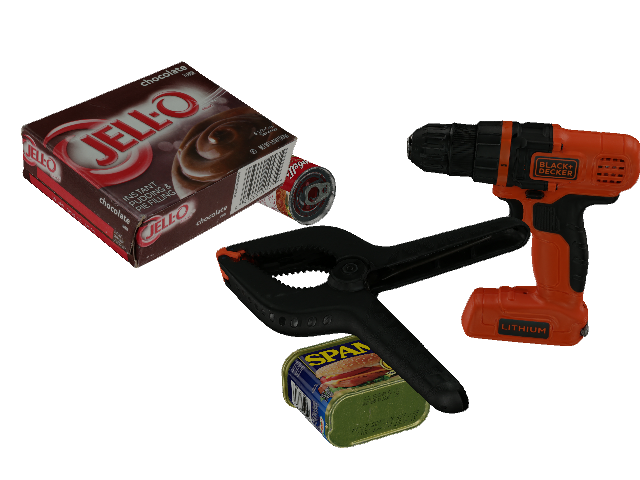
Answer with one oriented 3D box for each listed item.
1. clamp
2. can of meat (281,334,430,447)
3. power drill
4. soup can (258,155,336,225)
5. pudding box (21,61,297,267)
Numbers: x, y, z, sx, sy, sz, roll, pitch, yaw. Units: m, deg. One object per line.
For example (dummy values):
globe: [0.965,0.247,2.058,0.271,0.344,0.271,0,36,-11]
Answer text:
clamp: [0.031,0.026,0.718,0.210,0.036,0.164,14,47,27]
can of meat: [0.030,0.125,0.898,0.102,0.057,0.084,-12,25,-23]
power drill: [0.160,-0.008,0.880,0.184,0.188,0.057,6,28,10]
soup can: [-0.041,-0.065,1.216,0.068,0.068,0.102,0,19,-44]
pudding box: [-0.083,-0.043,0.554,0.090,0.039,0.113,36,43,24]
